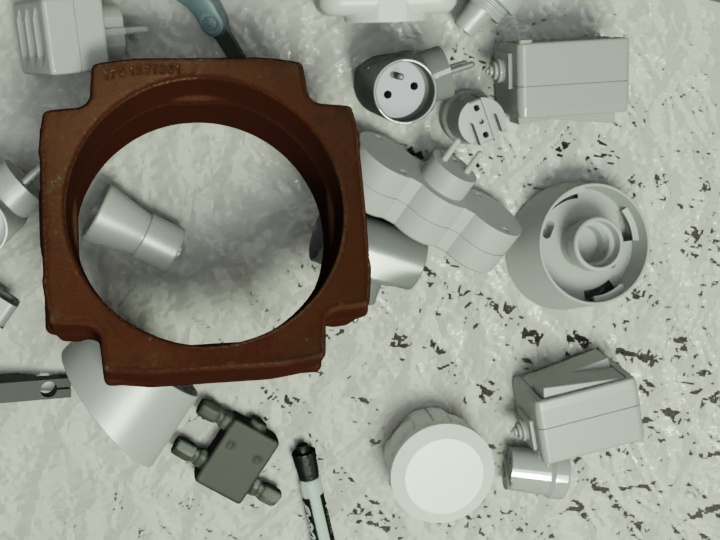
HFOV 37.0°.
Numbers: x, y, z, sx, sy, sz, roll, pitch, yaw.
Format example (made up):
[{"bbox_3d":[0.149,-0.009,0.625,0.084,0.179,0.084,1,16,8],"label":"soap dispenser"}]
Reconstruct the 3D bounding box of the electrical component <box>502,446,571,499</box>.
[{"bbox_3d":[0.139,0.159,0.851,0.046,0.040,0.040,7,102,-5],"label":"electrical component"}]

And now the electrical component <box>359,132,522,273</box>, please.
[{"bbox_3d":[0.058,-0.060,0.767,0.138,0.052,0.073,28,117,-15],"label":"electrical component"}]

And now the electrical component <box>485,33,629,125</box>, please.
[{"bbox_3d":[0.137,-0.135,0.769,0.096,0.061,0.061,-5,104,-9],"label":"electrical component"}]

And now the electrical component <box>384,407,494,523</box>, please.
[{"bbox_3d":[0.059,0.149,0.828,0.080,0.051,0.080,-2,103,-9],"label":"electrical component"}]

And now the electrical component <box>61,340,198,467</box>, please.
[{"bbox_3d":[-0.163,0.081,0.751,0.099,0.099,0.064,40,88,-16],"label":"electrical component"}]

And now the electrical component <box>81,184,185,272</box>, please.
[{"bbox_3d":[-0.157,-0.027,0.756,0.065,0.044,0.044,28,97,-19],"label":"electrical component"}]

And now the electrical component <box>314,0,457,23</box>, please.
[{"bbox_3d":[0.017,-0.200,0.737,0.095,0.053,0.059,-4,104,-9],"label":"electrical component"}]

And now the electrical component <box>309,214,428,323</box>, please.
[{"bbox_3d":[0.000,0.000,0.786,0.077,0.044,0.079,17,100,-16],"label":"electrical component"}]

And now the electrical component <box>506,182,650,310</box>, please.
[{"bbox_3d":[0.166,-0.018,0.813,0.099,0.064,0.099,0,90,-15],"label":"electrical component"}]

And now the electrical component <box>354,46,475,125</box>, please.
[{"bbox_3d":[0.040,-0.131,0.745,0.079,0.077,0.043,-19,106,-6],"label":"electrical component"}]

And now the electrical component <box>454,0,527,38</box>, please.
[{"bbox_3d":[0.093,-0.193,0.758,0.048,0.048,0.062,37,101,-16],"label":"electrical component"}]

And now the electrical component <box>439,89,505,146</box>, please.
[{"bbox_3d":[0.082,-0.109,0.774,0.040,0.046,0.040,-2,104,-9],"label":"electrical component"}]

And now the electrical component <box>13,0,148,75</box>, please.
[{"bbox_3d":[-0.180,-0.156,0.711,0.077,0.066,0.047,-13,106,-31],"label":"electrical component"}]

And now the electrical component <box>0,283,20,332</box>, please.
[{"bbox_3d":[-0.284,0.025,0.737,0.078,0.058,0.057,35,92,-16],"label":"electrical component"}]

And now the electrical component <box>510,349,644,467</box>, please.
[{"bbox_3d":[0.161,0.105,0.830,0.096,0.061,0.061,-13,105,-6],"label":"electrical component"}]

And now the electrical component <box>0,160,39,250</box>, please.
[{"bbox_3d":[-0.239,-0.046,0.718,0.079,0.077,0.043,-40,106,1],"label":"electrical component"}]
